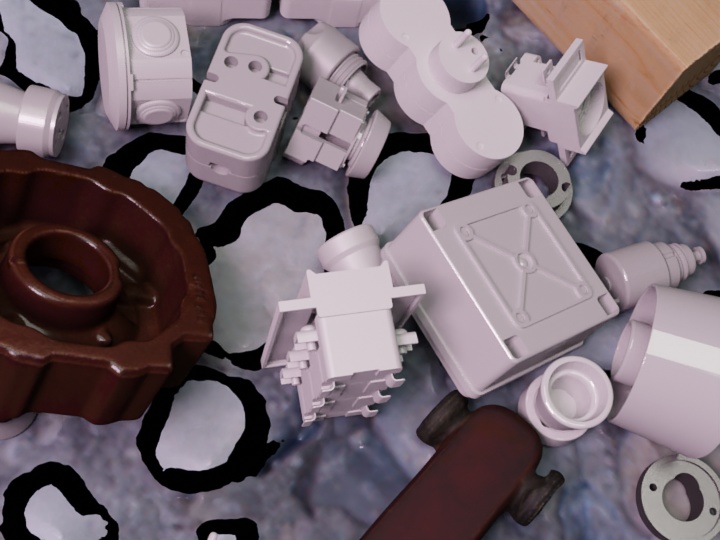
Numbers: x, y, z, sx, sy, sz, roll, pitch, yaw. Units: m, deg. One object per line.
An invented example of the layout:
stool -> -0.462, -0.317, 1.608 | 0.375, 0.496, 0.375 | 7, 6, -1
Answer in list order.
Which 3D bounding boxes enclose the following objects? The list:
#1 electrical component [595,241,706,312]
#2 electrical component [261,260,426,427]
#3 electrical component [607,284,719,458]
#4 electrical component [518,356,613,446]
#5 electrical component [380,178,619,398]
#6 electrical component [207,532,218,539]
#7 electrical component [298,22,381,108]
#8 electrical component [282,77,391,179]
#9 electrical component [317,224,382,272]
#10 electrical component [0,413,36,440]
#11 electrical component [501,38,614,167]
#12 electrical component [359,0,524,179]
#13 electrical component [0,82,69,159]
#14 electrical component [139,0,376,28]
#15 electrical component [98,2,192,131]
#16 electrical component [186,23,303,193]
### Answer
electrical component -> 0.193, 0.000, 0.712 | 0.078, 0.040, 0.040 | -16, 72, -16
electrical component -> -0.011, 0.047, 0.615 | 0.079, 0.121, 0.063 | -7, 72, -12
electrical component -> 0.190, 0.059, 0.657 | 0.064, 0.099, 0.099 | 18, 66, 4
electrical component -> 0.124, 0.082, 0.659 | 0.045, 0.055, 0.045 | 3, 68, -8
electrical component -> 0.086, 0.009, 0.664 | 0.109, 0.056, 0.108 | -19, 71, -39
electrical component -> -0.086, 0.184, 0.588 | 0.077, 0.044, 0.079 | 23, 66, 0
electrical component -> -0.014, -0.135, 0.731 | 0.062, 0.043, 0.043 | 40, 67, 6
electrical component -> -0.013, -0.090, 0.707 | 0.055, 0.066, 0.048 | 25, 31, -8
electrical component -> 0.000, 0.000, 0.681 | 0.040, 0.040, 0.046 | -24, 79, -18
electrical component -> -0.208, 0.068, 0.608 | 0.045, 0.055, 0.045 | 3, 68, -8
electrical component -> 0.133, -0.116, 0.732 | 0.064, 0.081, 0.042 | 21, 61, 31
electrical component -> 0.060, -0.132, 0.711 | 0.052, 0.074, 0.138 | -33, 88, -28
electrical component -> -0.217, -0.096, 0.680 | 0.055, 0.045, 0.045 | 11, 67, -5
electrical component -> -0.061, -0.232, 0.753 | 0.186, 0.060, 0.105 | -2, 68, -10
electrical component -> -0.139, -0.130, 0.689 | 0.051, 0.080, 0.080 | -5, 69, -18
electrical component -> -0.076, -0.102, 0.698 | 0.054, 0.059, 0.095 | 18, 67, -2
